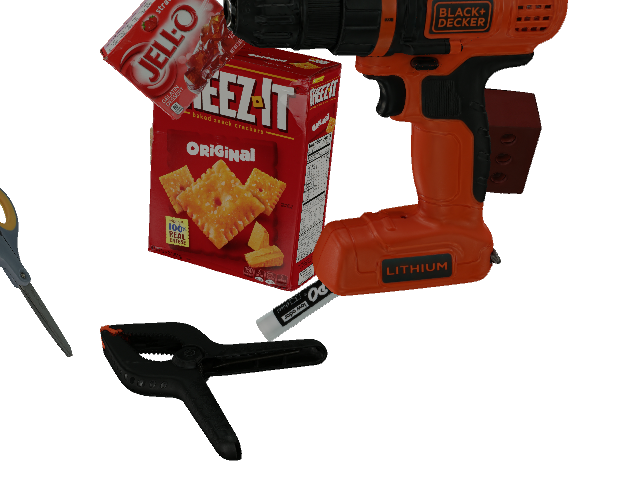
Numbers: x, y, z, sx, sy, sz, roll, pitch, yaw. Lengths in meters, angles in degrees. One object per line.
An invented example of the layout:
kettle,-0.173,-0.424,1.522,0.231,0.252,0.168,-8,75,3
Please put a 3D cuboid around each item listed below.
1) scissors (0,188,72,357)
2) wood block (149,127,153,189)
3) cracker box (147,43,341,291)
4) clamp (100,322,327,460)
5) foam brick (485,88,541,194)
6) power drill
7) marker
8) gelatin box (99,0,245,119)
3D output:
scissors,-0.307,0.021,1.098,0.016,0.201,0.096,-26,26,25
wood block,-0.119,-0.076,1.286,0.090,0.090,0.206,-12,24,-33
cracker box,-0.077,-0.074,1.008,0.164,0.214,0.072,16,26,21
clamp,-0.109,0.114,0.984,0.210,0.036,0.164,19,36,30
foam brick,0.160,-0.088,0.945,0.053,0.078,0.051,4,45,-2
power drill,0.037,-0.063,0.585,0.184,0.188,0.057,-4,30,-13
marker,0.007,0.034,0.783,0.121,0.020,0.020,-34,-2,2
gelatin box,-0.109,-0.148,0.801,0.073,0.089,0.030,41,5,-29
